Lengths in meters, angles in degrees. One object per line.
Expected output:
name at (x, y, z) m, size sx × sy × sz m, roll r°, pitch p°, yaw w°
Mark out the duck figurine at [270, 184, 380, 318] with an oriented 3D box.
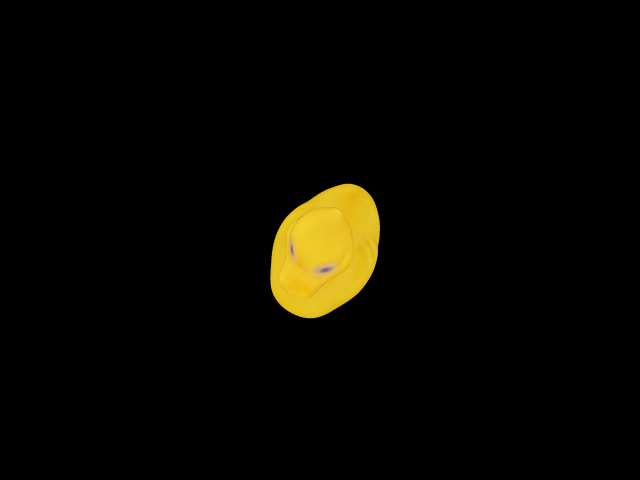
duck figurine at (0.004, 0.001, 0.400) m, size 0.077 × 0.086 × 0.105 m, roll 31°, pitch 79°, yaw 7°
